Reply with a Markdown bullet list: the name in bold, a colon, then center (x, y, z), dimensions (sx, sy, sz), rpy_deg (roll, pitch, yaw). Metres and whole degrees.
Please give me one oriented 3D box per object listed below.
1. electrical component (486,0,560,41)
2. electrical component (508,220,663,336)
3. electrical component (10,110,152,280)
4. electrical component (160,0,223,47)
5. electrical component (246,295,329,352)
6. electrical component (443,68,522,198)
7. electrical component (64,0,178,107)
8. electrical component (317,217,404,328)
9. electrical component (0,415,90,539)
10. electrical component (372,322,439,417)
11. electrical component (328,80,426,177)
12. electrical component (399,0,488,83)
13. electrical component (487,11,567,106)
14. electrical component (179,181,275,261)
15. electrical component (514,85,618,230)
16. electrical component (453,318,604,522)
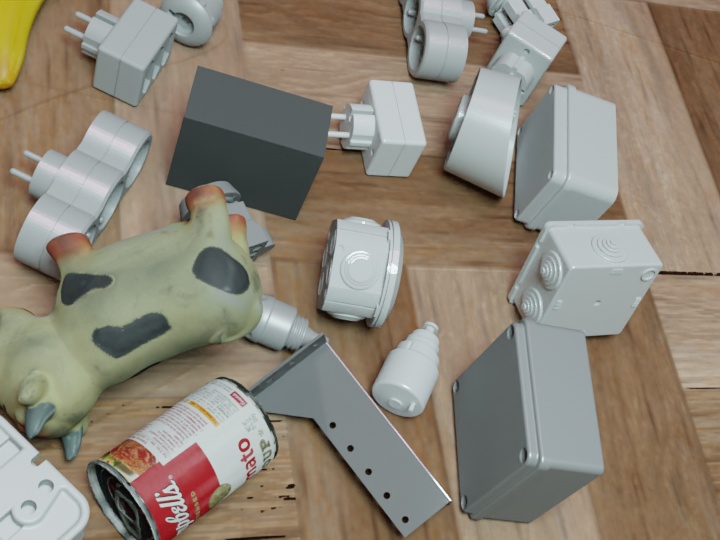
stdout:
- **electrical component**: center (0.151, -0.244, 1.023), dimensions (0.066, 0.048, 0.055), rpy_deg (-23, 77, -31)
- **electrical component**: center (0.176, 0.009, 0.839), dimensions (0.100, 0.099, 0.048), rpy_deg (-2, 47, -22)
- **electrical component**: center (-0.211, -0.062, 0.767), dimensions (0.074, 0.052, 0.138), rpy_deg (26, 54, -3)
- **electrical component**: center (-0.136, -0.221, 0.902), dimensions (0.048, 0.048, 0.062), rpy_deg (29, 47, -1)
- **electrical component**: center (-0.052, 0.043, 0.771), dimensions (0.061, 0.035, 0.035), rpy_deg (23, 54, -9)
- **electrical component**: center (0.109, -0.116, 0.896), dimensions (0.064, 0.099, 0.099), rpy_deg (20, 54, 0)
- **electrical component**: center (-0.195, -0.180, 0.851), dimensions (0.077, 0.047, 0.065), rpy_deg (26, 54, -3)
- **electrical component**: center (0.000, 0.000, 0.791), dimensions (0.051, 0.080, 0.080), rpy_deg (10, 56, -8)
- **electrical component**: center (-0.210, 0.138, 0.636), dimensions (0.095, 0.059, 0.054), rpy_deg (42, 54, 8)
- **electrical component**: center (0.038, 0.070, 0.783), dimensions (0.040, 0.040, 0.078), rpy_deg (29, 54, -1)
- **electrical component**: center (0.007, -0.117, 0.887), dimensions (0.077, 0.047, 0.065), rpy_deg (1, 59, -19)
- **electrical component**: center (0.082, -0.230, 0.983), dimensions (0.074, 0.052, 0.138), rpy_deg (5, 58, -17)
- **electrical component**: center (0.139, -0.179, 0.963), dimensions (0.047, 0.065, 0.076), rpy_deg (34, 54, 3)
- **electrical component**: center (-0.103, -0.031, 0.793), dimensions (0.066, 0.048, 0.055), rpy_deg (-20, 75, -29)
- **electrical component**: center (0.174, -0.092, 0.914), dimensions (0.057, 0.078, 0.113), rpy_deg (17, 55, -13)
- **electrical component**: center (0.114, 0.107, 0.746), dimensions (0.056, 0.108, 0.108), rpy_deg (10, 56, -18)
